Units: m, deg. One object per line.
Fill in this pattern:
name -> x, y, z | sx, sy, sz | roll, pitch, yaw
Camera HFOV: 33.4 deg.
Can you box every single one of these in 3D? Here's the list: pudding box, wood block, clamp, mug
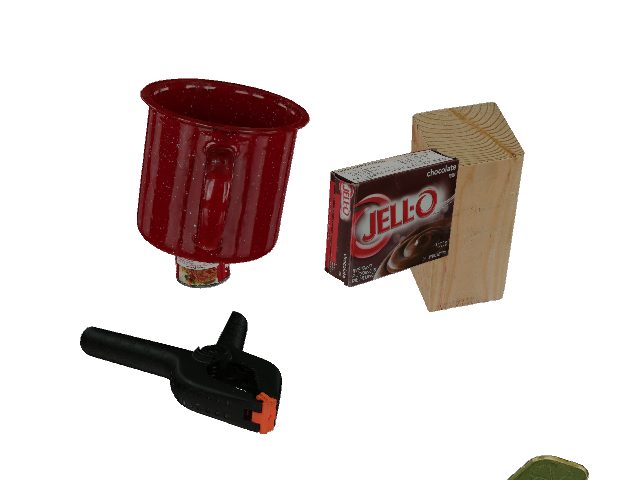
pudding box -> 0.058, -0.021, 0.869 | 0.113, 0.090, 0.039 | -17, 34, -36
wood block -> 0.147, -0.032, 1.122 | 0.090, 0.206, 0.091 | -10, 45, -9
clamp -> -0.089, 0.108, 0.924 | 0.164, 0.036, 0.210 | -8, 21, -39
mug -> -0.057, -0.034, 0.588 | 0.093, 0.081, 0.117 | 7, 22, -10

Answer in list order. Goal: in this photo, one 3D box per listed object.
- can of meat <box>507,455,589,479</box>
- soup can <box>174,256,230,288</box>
can of meat -> 0.189, 0.249, 0.920 | 0.058, 0.084, 0.101 | 11, 26, 41
soup can -> -0.147, -0.002, 1.310 | 0.068, 0.102, 0.068 | -1, 26, 0
